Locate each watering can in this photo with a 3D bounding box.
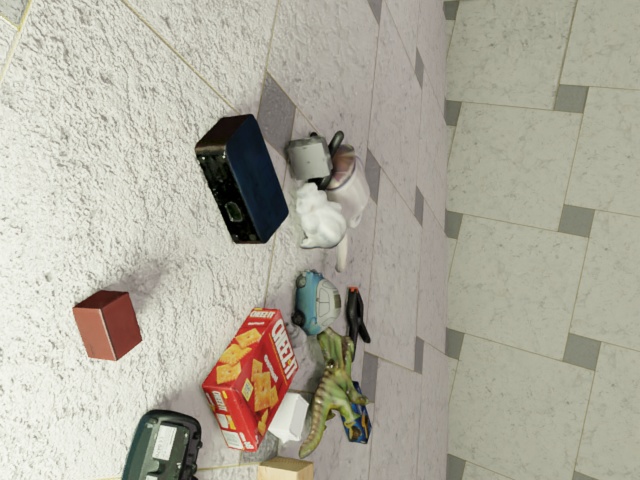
[{"bbox_3d":[0.065,-0.106,1.381,0.220,0.104,0.356,58,37,-46],"label":"watering can"}]

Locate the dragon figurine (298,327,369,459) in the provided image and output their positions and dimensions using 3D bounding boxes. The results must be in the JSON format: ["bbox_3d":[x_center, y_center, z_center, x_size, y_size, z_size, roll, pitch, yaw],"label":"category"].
[{"bbox_3d":[0.017,0.339,1.273,0.411,0.121,0.243,-5,82,-70],"label":"dragon figurine"}]

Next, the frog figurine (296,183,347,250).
[{"bbox_3d":[0.004,-0.062,1.236,0.139,0.123,0.156,-27,126,-42],"label":"frog figurine"}]
